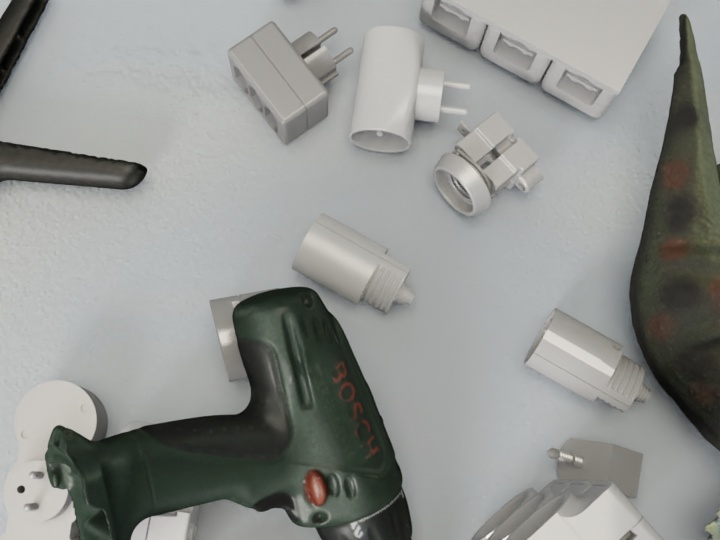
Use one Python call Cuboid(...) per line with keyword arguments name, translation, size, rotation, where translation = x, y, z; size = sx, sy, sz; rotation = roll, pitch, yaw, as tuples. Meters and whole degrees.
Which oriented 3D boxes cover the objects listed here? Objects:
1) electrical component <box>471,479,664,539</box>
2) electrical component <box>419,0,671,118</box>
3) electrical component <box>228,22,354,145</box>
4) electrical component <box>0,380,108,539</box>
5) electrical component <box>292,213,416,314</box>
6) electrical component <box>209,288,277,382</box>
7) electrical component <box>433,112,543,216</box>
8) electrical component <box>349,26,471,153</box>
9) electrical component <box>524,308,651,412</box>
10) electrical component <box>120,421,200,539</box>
Cuboid(name="electrical component", translation=(0.113, 0.171, 0.635), size=(0.089, 0.150, 0.061), rotation=(-40, 84, -9))
Cuboid(name="electrical component", translation=(0.128, -0.184, 0.753), size=(0.150, 0.061, 0.089), rotation=(30, 79, 4))
Cuboid(name="electrical component", translation=(-0.041, -0.139, 0.746), size=(0.077, 0.047, 0.065), rotation=(-36, 82, -9))
Cuboid(name="electrical component", translation=(-0.196, 0.138, 0.671), size=(0.052, 0.073, 0.138), rotation=(6, 78, -1))
Cuboid(name="electrical component", translation=(0.000, 0.000, 0.721), size=(0.081, 0.043, 0.043), rotation=(29, 79, 4))
Cuboid(name="electrical component", translation=(-0.069, 0.041, 0.705), size=(0.047, 0.055, 0.055), rotation=(-14, 79, -8))
Cuboid(name="electrical component", translation=(0.084, -0.070, 0.737), size=(0.055, 0.048, 0.066), rotation=(-40, 82, -17))
Cuboid(name="electrical component", translation=(0.037, -0.122, 0.744), size=(0.079, 0.043, 0.077), rotation=(7, 76, 4))
Cuboid(name="electrical component", translation=(0.155, 0.064, 0.713), size=(0.081, 0.043, 0.043), rotation=(30, 79, 4))
Cuboid(name="electrical component", translation=(-0.133, 0.146, 0.682), size=(0.059, 0.053, 0.095), rotation=(9, 78, 0))
